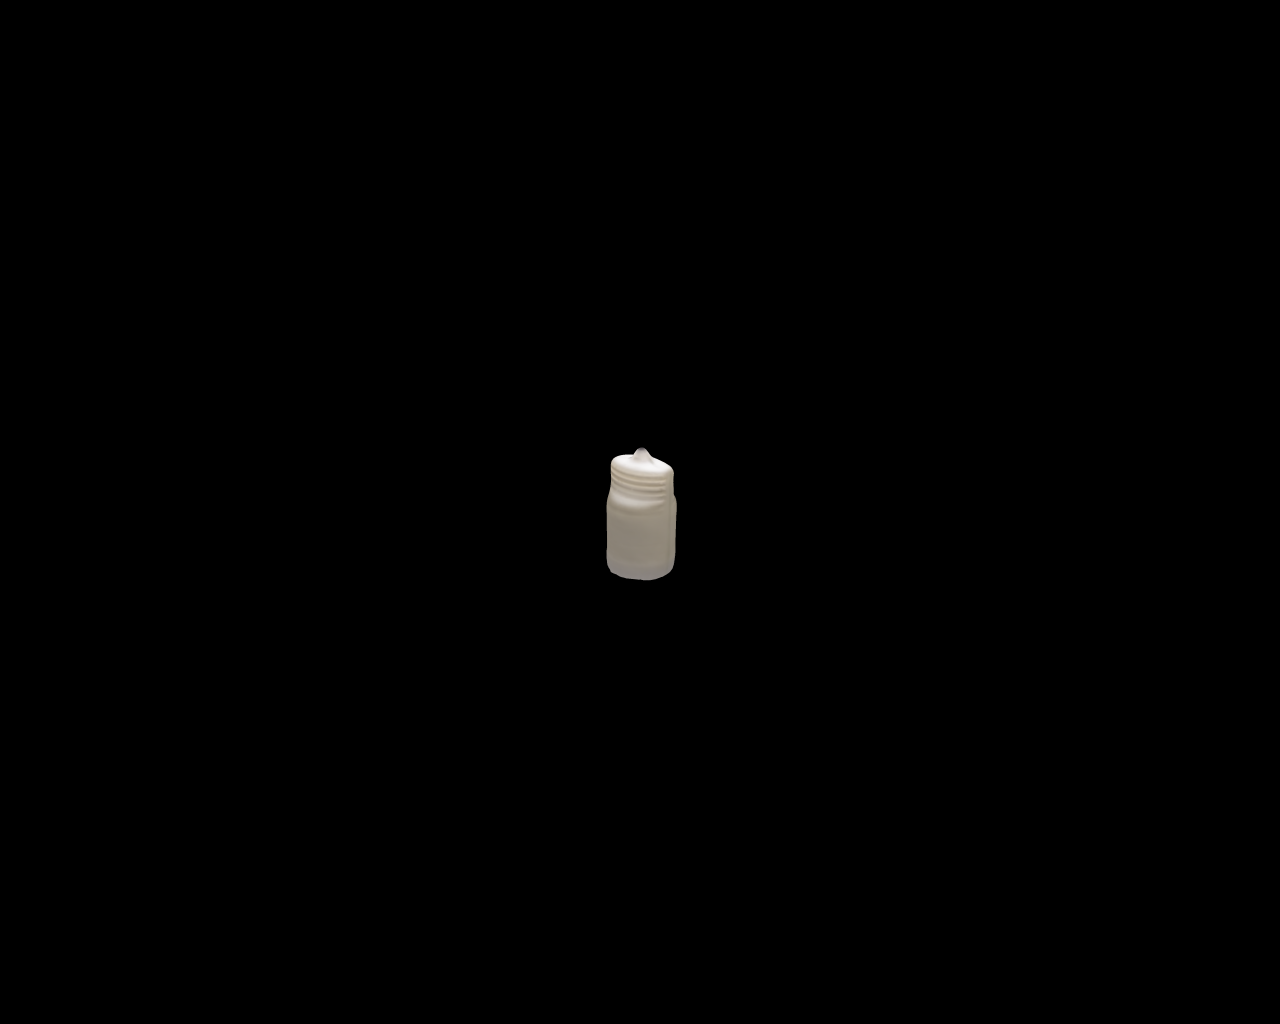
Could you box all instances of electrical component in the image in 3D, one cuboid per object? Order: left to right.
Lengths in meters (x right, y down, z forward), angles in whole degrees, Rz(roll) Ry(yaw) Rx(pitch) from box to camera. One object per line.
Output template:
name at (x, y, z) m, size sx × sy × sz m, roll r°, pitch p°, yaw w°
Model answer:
electrical component at (0.001, -0.003, 0.650) m, size 0.043 × 0.080 × 0.043 m, roll 0°, pitch 24°, yaw 0°
